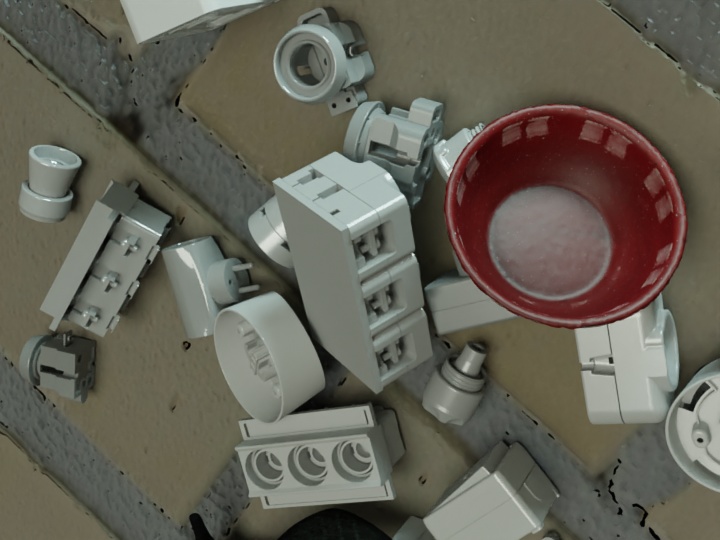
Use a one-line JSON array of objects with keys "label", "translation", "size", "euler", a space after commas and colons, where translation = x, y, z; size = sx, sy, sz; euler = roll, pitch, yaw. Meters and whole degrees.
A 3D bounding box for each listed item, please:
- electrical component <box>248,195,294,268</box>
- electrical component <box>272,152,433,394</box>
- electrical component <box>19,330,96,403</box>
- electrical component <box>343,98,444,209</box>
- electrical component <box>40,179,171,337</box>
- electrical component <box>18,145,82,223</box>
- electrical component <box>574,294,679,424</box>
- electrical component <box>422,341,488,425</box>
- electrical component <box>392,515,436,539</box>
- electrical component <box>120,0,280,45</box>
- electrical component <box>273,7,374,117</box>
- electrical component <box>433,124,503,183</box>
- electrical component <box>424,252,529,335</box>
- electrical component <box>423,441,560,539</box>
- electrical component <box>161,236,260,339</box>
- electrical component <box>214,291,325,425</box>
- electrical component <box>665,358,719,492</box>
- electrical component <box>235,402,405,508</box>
[{"label": "electrical component", "translation": [-0.052, -0.037, 0.842], "size": [0.047, 0.055, 0.055], "euler": [-43, 85, 24]}, {"label": "electrical component", "translation": [0.000, 0.000, 0.782], "size": [0.089, 0.062, 0.150], "euler": [37, 148, 45]}, {"label": "electrical component", "translation": [-0.276, 0.085, 0.983], "size": [0.055, 0.048, 0.066], "euler": [11, 109, 13]}, {"label": "electrical component", "translation": [0.023, -0.091, 0.791], "size": [0.057, 0.058, 0.078], "euler": [19, 112, 16]}, {"label": "electrical component", "translation": [-0.214, -0.006, 0.917], "size": [0.063, 0.078, 0.121], "euler": [30, 117, -10]}, {"label": "electrical component", "translation": [-0.270, -0.075, 0.935], "size": [0.045, 0.045, 0.055], "euler": [27, 114, 15]}, {"label": "electrical component", "translation": [0.190, 0.058, 0.758], "size": [0.059, 0.054, 0.095], "euler": [-6, 102, 26]}, {"label": "electrical component", "translation": [0.077, 0.084, 0.823], "size": [0.043, 0.043, 0.062], "euler": [31, 113, 14]}, {"label": "electrical component", "translation": [0.063, 0.249, 0.874], "size": [0.077, 0.047, 0.065], "euler": [16, 111, 20]}, {"label": "electrical component", "translation": [-0.119, -0.210, 0.789], "size": [0.078, 0.113, 0.057], "euler": [-16, 100, 27]}, {"label": "electrical component", "translation": [-0.029, -0.153, 0.796], "size": [0.058, 0.057, 0.078], "euler": [-17, 97, 27]}, {"label": "electrical component", "translation": [0.087, -0.084, 0.772], "size": [0.062, 0.048, 0.048], "euler": [-37, 88, 18]}, {"label": "electrical component", "translation": [0.091, -0.001, 0.790], "size": [0.083, 0.047, 0.075], "euler": [-14, 98, 27]}, {"label": "electrical component", "translation": [0.095, 0.184, 0.833], "size": [0.096, 0.062, 0.061], "euler": [-40, 86, 28]}, {"label": "electrical component", "translation": [-0.119, 0.011, 0.891], "size": [0.079, 0.043, 0.077], "euler": [-11, 100, 26]}, {"label": "electrical component", "translation": [-0.073, 0.068, 0.855], "size": [0.099, 0.064, 0.099], "euler": [53, 160, 28]}, {"label": "electrical component", "translation": [0.262, 0.107, 0.733], "size": [0.099, 0.064, 0.099], "euler": [7, 107, 23]}, {"label": "electrical component", "translation": [-0.030, 0.148, 0.879], "size": [0.121, 0.063, 0.078], "euler": [-10, 100, 26]}]
